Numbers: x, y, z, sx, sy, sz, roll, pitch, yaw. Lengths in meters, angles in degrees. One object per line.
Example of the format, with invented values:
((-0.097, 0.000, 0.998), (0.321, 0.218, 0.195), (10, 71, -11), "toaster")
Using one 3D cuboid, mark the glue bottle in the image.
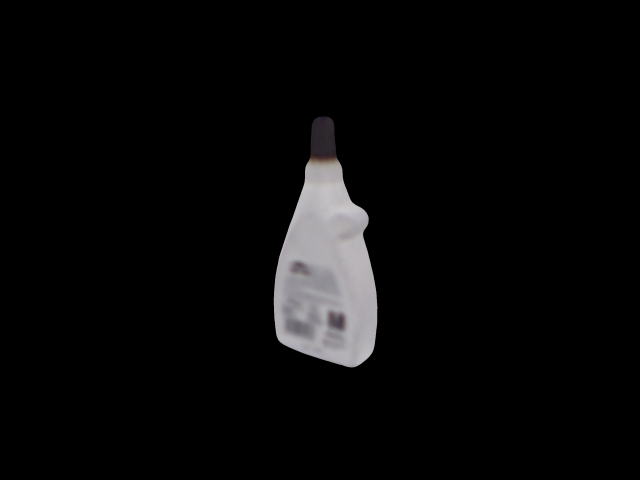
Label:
((0.004, 0.001, 0.400), (0.077, 0.173, 0.037), (13, 26, 29), "glue bottle")
